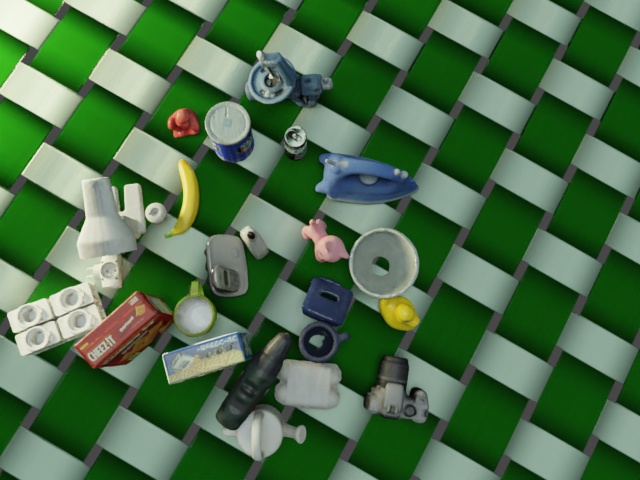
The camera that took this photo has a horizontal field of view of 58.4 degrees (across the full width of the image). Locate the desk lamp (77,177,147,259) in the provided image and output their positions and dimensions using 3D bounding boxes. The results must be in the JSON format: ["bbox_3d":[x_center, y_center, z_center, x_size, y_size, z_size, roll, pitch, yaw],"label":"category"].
[{"bbox_3d":[-0.467,-0.047,1.276,0.118,0.213,0.203,-9,81,-4],"label":"desk lamp"}]

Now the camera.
[{"bbox_3d":[0.181,0.338,1.306,0.143,0.101,0.137,10,80,-1],"label":"camera"}]

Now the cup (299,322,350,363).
[{"bbox_3d":[0.009,0.232,1.317,0.118,0.095,0.092,-12,81,-5],"label":"cup"}]

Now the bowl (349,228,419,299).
[{"bbox_3d":[0.148,0.059,1.365,0.167,0.074,0.167,1,80,-3],"label":"bowl"}]

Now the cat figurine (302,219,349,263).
[{"bbox_3d":[0.012,0.005,1.344,0.067,0.117,0.128,-33,84,-8],"label":"cat figurine"}]

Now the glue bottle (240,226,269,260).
[{"bbox_3d":[-0.154,-0.001,1.307,0.037,0.173,0.078,-40,84,-8],"label":"glue bottle"}]

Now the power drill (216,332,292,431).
[{"bbox_3d":[-0.135,0.298,1.240,0.075,0.208,0.230,34,80,3],"label":"power drill"}]

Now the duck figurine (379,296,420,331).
[{"bbox_3d":[0.190,0.169,1.343,0.104,0.086,0.077,39,81,4],"label":"duck figurine"}]

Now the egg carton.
[{"bbox_3d":[-0.027,0.332,1.311,0.150,0.069,0.107,5,80,-2],"label":"egg carton"}]

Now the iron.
[{"bbox_3d":[0.123,-0.156,1.366,0.258,0.141,0.119,6,80,-2],"label":"iron"}]

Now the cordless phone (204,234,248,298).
[{"bbox_3d":[-0.217,0.054,1.288,0.094,0.185,0.147,-10,81,-5],"label":"cordless phone"}]

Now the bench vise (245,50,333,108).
[{"bbox_3d":[-0.078,-0.396,1.355,0.207,0.219,0.121,-16,81,-6],"label":"bench vise"}]

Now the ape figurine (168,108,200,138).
[{"bbox_3d":[-0.329,-0.290,1.387,0.078,0.092,0.076,27,80,2],"label":"ape figurine"}]

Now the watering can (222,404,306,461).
[{"bbox_3d":[-0.121,0.412,1.229,0.173,0.194,0.101,-20,82,-6],"label":"watering can"}]

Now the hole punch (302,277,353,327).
[{"bbox_3d":[0.015,0.141,1.335,0.108,0.091,0.101,21,80,1],"label":"hole punch"}]
